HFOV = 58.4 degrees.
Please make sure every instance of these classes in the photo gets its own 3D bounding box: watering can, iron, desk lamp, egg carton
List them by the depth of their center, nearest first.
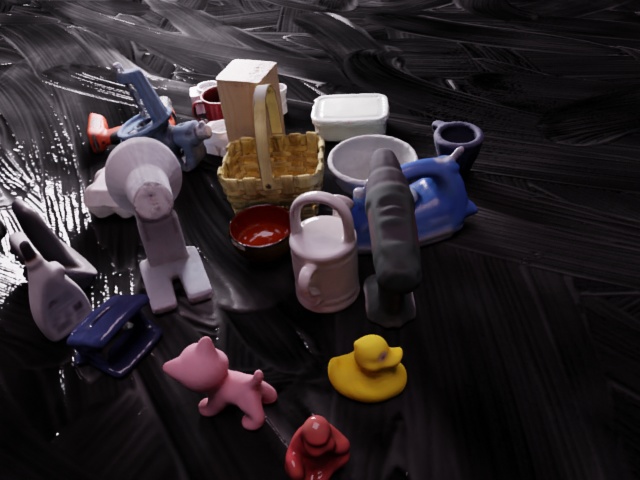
[{"bbox_3d":[0.006,0.003,0.846,0.101,0.194,0.172,-4,41,1],"label":"watering can"},{"bbox_3d":[-0.252,-0.032,0.896,0.118,0.214,0.202,-19,43,-15],"label":"desk lamp"},{"bbox_3d":[0.132,-0.068,0.954,0.258,0.142,0.118,-17,43,-14],"label":"iron"},{"bbox_3d":[-0.363,-0.091,1.084,0.150,0.069,0.107,0,41,6],"label":"egg carton"}]

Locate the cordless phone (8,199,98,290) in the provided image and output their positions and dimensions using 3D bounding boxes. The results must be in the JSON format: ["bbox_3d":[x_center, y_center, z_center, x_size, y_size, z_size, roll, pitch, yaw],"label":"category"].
[{"bbox_3d":[-0.442,-0.004,0.905,0.147,0.185,0.094,28,51,32],"label":"cordless phone"}]

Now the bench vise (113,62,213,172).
[{"bbox_3d":[-0.320,-0.253,1.150,0.207,0.220,0.121,-4,41,1],"label":"bench vise"}]

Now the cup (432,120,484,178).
[{"bbox_3d":[0.252,-0.170,1.094,0.092,0.095,0.117,-25,45,-21],"label":"cup"}]

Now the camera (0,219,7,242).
[{"bbox_3d":[-0.605,0.003,0.976,0.142,0.101,0.137,19,47,25],"label":"camera"}]

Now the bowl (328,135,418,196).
[{"bbox_3d":[0.098,-0.124,1.072,0.167,0.075,0.167,-3,41,3],"label":"bowl"}]

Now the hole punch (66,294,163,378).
[{"bbox_3d":[-0.299,0.125,0.814,0.100,0.091,0.109,17,46,23],"label":"hole punch"}]

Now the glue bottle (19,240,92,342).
[{"bbox_3d":[-0.392,0.067,0.827,0.037,0.173,0.078,25,49,30],"label":"glue bottle"}]

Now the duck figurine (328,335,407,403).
[{"bbox_3d":[0.061,0.159,0.745,0.104,0.086,0.077,1,42,7],"label":"duck figurine"}]

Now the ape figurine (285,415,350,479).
[{"bbox_3d":[-0.004,0.237,0.658,0.078,0.092,0.076,-6,41,-1],"label":"ape figurine"}]

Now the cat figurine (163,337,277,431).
[{"bbox_3d":[-0.126,0.172,0.724,0.127,0.118,0.067,8,43,15],"label":"cat figurine"}]

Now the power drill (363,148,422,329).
[{"bbox_3d":[0.099,0.012,0.815,0.075,0.209,0.229,-5,41,1],"label":"power drill"}]
